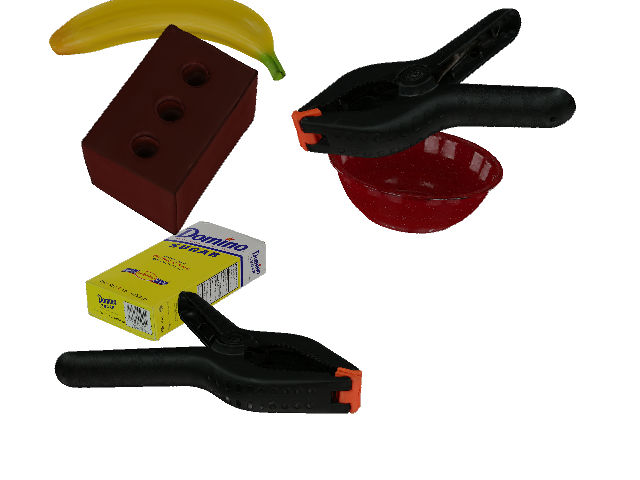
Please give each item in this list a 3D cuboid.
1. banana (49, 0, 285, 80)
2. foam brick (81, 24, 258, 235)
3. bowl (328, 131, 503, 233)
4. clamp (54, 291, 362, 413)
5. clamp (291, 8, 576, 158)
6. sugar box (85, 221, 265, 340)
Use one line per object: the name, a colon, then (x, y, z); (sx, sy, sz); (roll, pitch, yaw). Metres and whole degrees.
banana: (-0.125, -0.179, 0.897); (0.198, 0.069, 0.037); (5, -34, -1)
foam brick: (-0.072, -0.054, 0.522); (0.053, 0.078, 0.051); (29, -19, 5)
bowl: (0.085, -0.051, 0.991); (0.162, 0.055, 0.162); (4, 28, -2)
clamp: (-0.063, 0.084, 0.785); (0.210, 0.036, 0.164); (8, 20, 19)
clamp: (0.071, -0.087, 0.669); (0.171, 0.039, 0.120); (-24, 35, -3)
sugar box: (-0.144, 0.037, 1.095); (0.093, 0.048, 0.175); (18, 34, 30)
